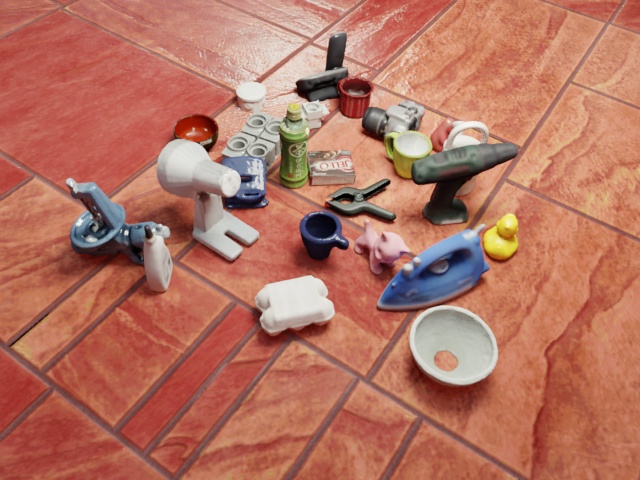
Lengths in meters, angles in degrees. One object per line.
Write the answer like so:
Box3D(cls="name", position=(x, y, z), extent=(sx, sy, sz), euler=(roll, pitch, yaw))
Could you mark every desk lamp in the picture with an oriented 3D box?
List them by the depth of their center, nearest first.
Box3D(cls="desk lamp", position=(-0.236, -0.094, 1.224), extent=(0.202, 0.213, 0.118), euler=(30, 55, 19))

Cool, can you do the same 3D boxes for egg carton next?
Box3D(cls="egg carton", position=(-0.051, 0.132, 1.146), extent=(0.150, 0.069, 0.107), euler=(-12, 53, -13))

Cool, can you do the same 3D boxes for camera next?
Box3D(cls="camera", position=(0.190, -0.318, 1.508), extent=(0.136, 0.101, 0.143), euler=(25, 54, 16))

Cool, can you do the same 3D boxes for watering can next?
Box3D(cls="watering can", position=(0.338, -0.211, 1.370), extent=(0.101, 0.194, 0.172), euler=(-15, 53, -15))

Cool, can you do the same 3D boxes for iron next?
Box3D(cls="iron", position=(0.234, 0.053, 1.182), extent=(0.259, 0.141, 0.118), euler=(-23, 56, -21))

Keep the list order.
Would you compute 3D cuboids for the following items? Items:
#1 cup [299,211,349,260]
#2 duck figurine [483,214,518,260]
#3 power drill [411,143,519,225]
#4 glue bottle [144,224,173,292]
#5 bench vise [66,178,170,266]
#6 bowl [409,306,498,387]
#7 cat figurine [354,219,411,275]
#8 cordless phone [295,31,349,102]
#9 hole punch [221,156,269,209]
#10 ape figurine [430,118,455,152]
Box3D(cls="cup", position=(0.011, 0.004, 1.237), extent=(0.117, 0.095, 0.092), euler=(30, 55, 19))
Box3D(cls="duck figurine", position=(0.413, -0.014, 1.285), extent=(0.077, 0.086, 0.105), euler=(22, 53, 14))
Box3D(cls="power drill", position=(0.312, -0.131, 1.294), extent=(0.230, 0.208, 0.075), euler=(-6, 51, -9))
Box3D(cls="glue bottle", position=(-0.329, 0.027, 1.145), extent=(0.037, 0.173, 0.078), euler=(4, 51, 0))
Box3D(cls="bench vise", position=(-0.419, -0.047, 1.170), extent=(0.207, 0.220, 0.121), euler=(-9, 52, -11))
Box3D(cls="bowl", position=(0.248, 0.214, 1.096), extent=(0.167, 0.075, 0.167), euler=(2, 51, -2))
Box3D(cls="cat figurine", position=(0.133, 0.009, 1.227), extent=(0.067, 0.118, 0.127), euler=(-26, 57, -22))
Box3D(cls="cordless phone", position=(0.009, -0.485, 1.577), extent=(0.148, 0.185, 0.094), euler=(-23, 56, -20))
Box3D(cls="hole punch", position=(-0.175, -0.135, 1.340), extent=(0.108, 0.091, 0.101), euler=(-3, 51, -6))
Box3D(cls="ape figurine", position=(0.329, -0.276, 1.488), extent=(0.076, 0.092, 0.078), euler=(15, 52, 9))
